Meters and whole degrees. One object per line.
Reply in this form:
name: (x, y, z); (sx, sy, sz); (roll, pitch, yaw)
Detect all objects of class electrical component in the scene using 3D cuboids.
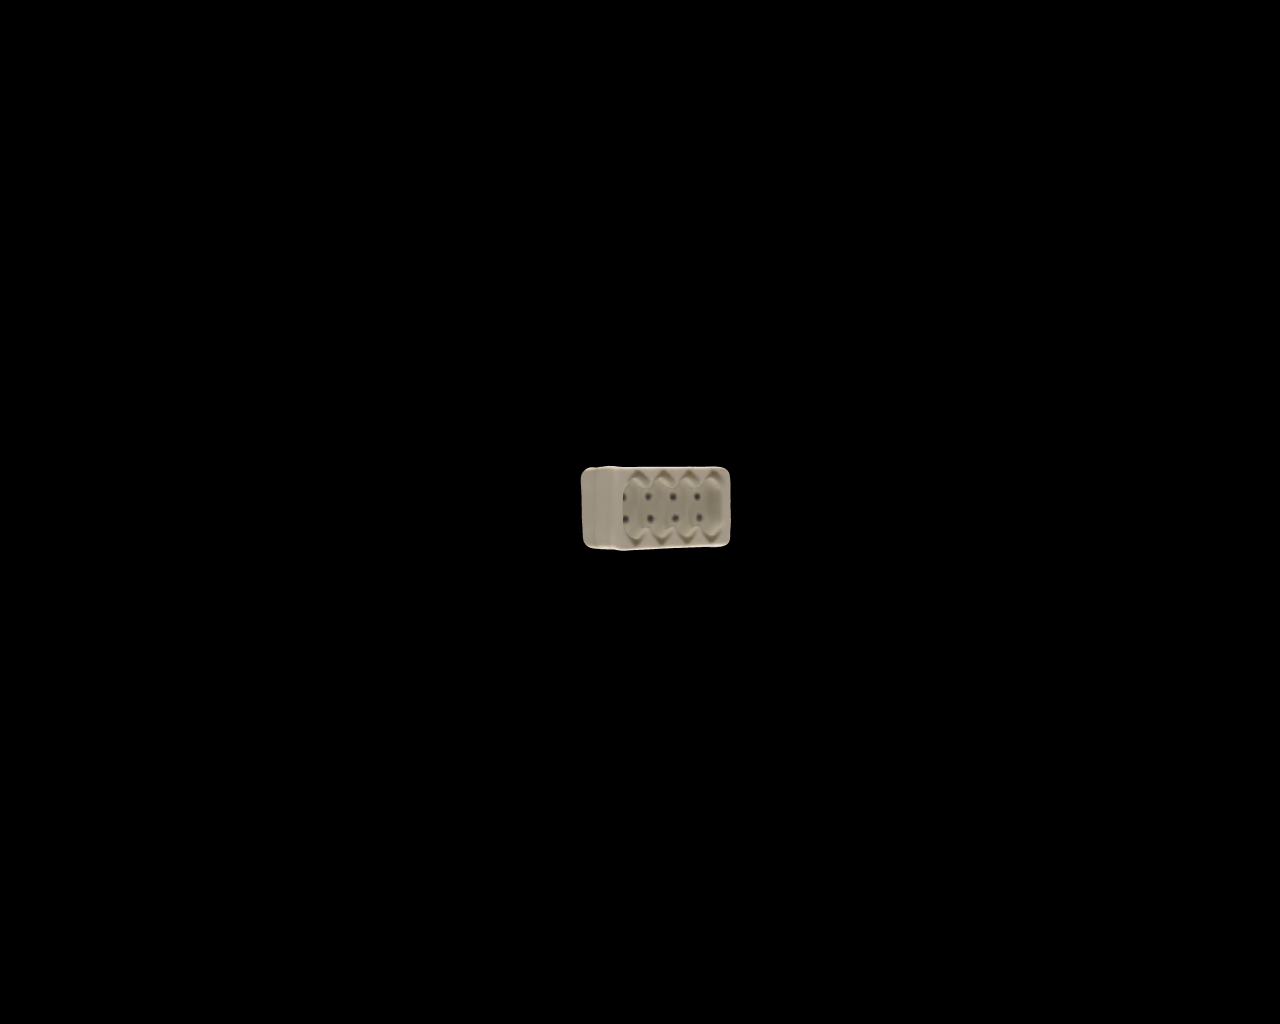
electrical component: (0.001, -0.003, 0.650); (0.083, 0.047, 0.075); (0, 0, -32)
